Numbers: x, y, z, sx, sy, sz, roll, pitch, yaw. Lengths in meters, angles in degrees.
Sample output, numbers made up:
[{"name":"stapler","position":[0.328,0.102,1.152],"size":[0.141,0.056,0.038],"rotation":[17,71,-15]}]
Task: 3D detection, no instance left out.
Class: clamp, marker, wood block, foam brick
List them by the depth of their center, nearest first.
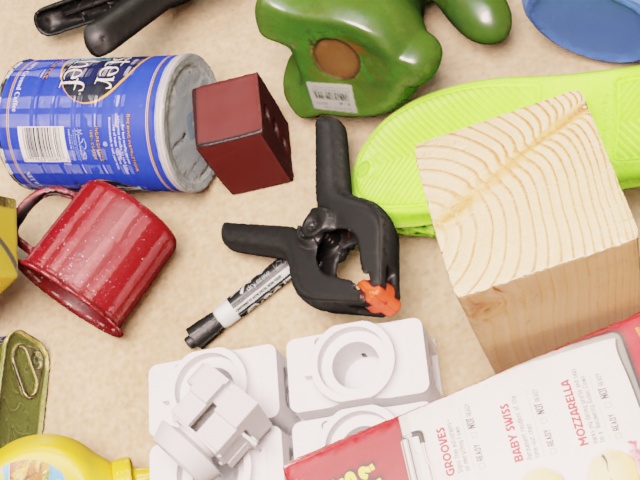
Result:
[{"name":"wood block","position":[0.125,0.017,0.603],"size":[0.091,0.206,0.090],"rotation":[-18,62,10]},{"name":"clamp","position":[-0.005,0.001,0.718],"size":[0.120,0.039,0.171],"rotation":[-46,40,18]},{"name":"marker","position":[-0.046,0.037,0.759],"size":[0.121,0.020,0.020],"rotation":[-38,60,-1]},{"name":"foam brick","position":[-0.055,-0.076,0.782],"size":[0.051,0.078,0.053],"rotation":[-12,64,11]},{"name":"clamp","position":[-0.130,-0.208,0.866],"size":[0.209,0.036,0.165],"rotation":[-34,30,-23]}]

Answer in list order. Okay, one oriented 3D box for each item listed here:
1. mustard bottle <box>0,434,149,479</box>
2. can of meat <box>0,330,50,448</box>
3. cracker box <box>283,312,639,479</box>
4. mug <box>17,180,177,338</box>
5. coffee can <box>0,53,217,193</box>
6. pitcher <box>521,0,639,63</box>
[{"name":"mustard bottle","position":[-0.196,0.179,0.700],"size":[0.191,0.058,0.096],"rotation":[-11,98,-8]},{"name":"can of meat","position":[-0.248,0.121,0.767],"size":[0.084,0.057,0.102],"rotation":[-9,64,17]},{"name":"cracker box","position":[0.110,0.156,0.555],"size":[0.214,0.072,0.164],"rotation":[-25,61,6]},{"name":"mug","position":[-0.167,0.005,0.770],"size":[0.117,0.093,0.081],"rotation":[32,73,6]},{"name":"coffee can","position":[-0.157,-0.087,0.806],"size":[0.140,0.102,0.103],"rotation":[2,67,19]},{"name":"pitcher","position":[0.220,-0.253,0.747],"size":[0.145,0.149,0.242],"rotation":[27,77,-16]}]
